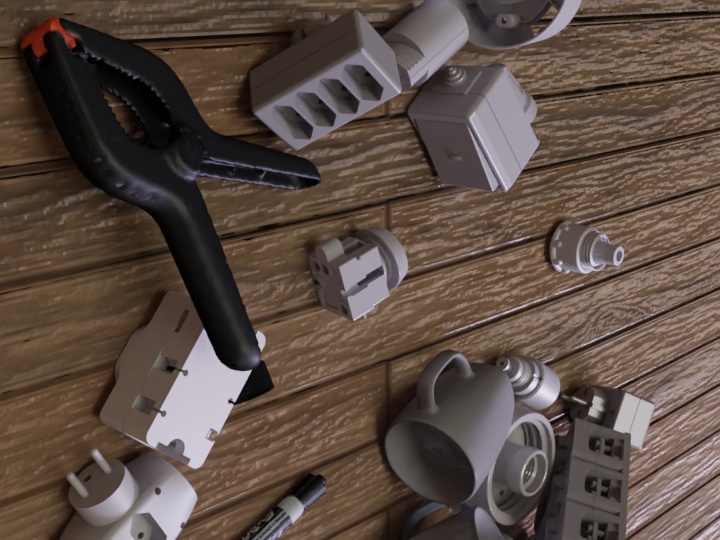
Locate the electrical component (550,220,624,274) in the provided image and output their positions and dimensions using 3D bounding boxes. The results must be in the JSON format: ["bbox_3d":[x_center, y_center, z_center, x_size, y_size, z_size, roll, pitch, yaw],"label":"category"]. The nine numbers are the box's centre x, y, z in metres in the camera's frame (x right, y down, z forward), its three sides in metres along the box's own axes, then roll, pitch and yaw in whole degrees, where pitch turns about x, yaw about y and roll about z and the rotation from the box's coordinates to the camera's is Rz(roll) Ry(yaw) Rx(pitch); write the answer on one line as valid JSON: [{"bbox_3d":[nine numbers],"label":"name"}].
[{"bbox_3d":[0.204,-0.018,0.960,0.048,0.062,0.048,-15,110,-45],"label":"electrical component"}]

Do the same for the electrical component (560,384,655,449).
[{"bbox_3d":[0.228,0.134,1.029,0.077,0.066,0.047,23,82,-18],"label":"electrical component"}]

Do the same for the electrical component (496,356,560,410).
[{"bbox_3d":[0.143,0.094,0.940,0.078,0.040,0.040,33,75,-46],"label":"electrical component"}]

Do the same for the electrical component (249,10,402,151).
[{"bbox_3d":[-0.024,-0.132,0.683,0.047,0.083,0.075,40,33,-45],"label":"electrical component"}]

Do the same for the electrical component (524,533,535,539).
[{"bbox_3d":[0.179,0.290,0.986,0.062,0.096,0.061,-25,117,-39],"label":"electrical component"}]

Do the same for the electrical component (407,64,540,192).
[{"bbox_3d":[0.081,-0.109,0.804,0.061,0.062,0.096,-55,134,-22],"label":"electrical component"}]

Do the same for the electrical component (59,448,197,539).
[{"bbox_3d":[-0.146,0.139,0.636,0.077,0.043,0.079,-47,130,-29],"label":"electrical component"}]

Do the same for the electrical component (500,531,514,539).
[{"bbox_3d":[0.102,0.263,0.910,0.051,0.080,0.080,3,98,-42],"label":"electrical component"}]

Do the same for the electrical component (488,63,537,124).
[{"bbox_3d":[0.112,-0.135,0.848,0.046,0.040,0.040,46,66,-37],"label":"electrical component"}]

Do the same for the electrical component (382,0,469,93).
[{"bbox_3d":[0.036,-0.153,0.758,0.081,0.043,0.043,-45,129,-30],"label":"electrical component"}]

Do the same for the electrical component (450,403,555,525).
[{"bbox_3d":[0.125,0.166,0.923,0.108,0.060,0.108,-15,110,-44],"label":"electrical component"}]

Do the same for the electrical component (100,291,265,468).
[{"bbox_3d":[-0.109,0.064,0.648,0.050,0.056,0.089,42,69,-45],"label":"electrical component"}]

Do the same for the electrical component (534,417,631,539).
[{"bbox_3d":[0.192,0.216,0.951,0.150,0.062,0.089,-68,174,-51],"label":"electrical component"}]

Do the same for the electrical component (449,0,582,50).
[{"bbox_3d":[0.112,-0.212,0.788,0.064,0.099,0.099,-17,112,-51],"label":"electrical component"}]

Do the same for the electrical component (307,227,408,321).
[{"bbox_3d":[0.000,0.000,0.758,0.055,0.048,0.066,-31,122,-29],"label":"electrical component"}]
